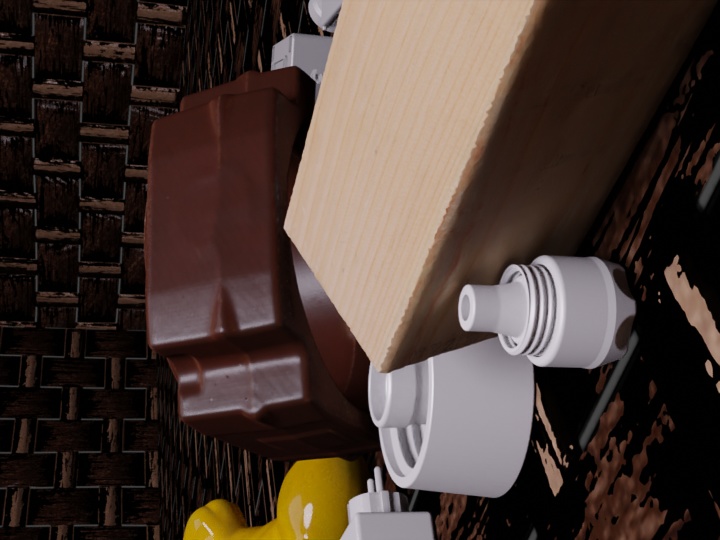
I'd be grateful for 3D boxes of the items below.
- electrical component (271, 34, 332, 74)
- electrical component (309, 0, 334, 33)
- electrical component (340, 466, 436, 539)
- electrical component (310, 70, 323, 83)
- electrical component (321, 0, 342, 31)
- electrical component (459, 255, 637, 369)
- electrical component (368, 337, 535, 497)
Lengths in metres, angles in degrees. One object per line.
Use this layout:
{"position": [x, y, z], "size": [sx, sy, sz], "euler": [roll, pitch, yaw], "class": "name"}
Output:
{"position": [-0.044, -0.140, 0.911], "size": [0.109, 0.056, 0.108], "euler": [-157, 70, -75], "class": "electrical component"}
{"position": [-0.015, -0.216, 0.849], "size": [0.046, 0.040, 0.040], "euler": [133, 138, -60], "class": "electrical component"}
{"position": [0.013, 0.158, 0.647], "size": [0.065, 0.047, 0.076], "euler": [112, 157, -53], "class": "electrical component"}
{"position": [-0.003, -0.108, 0.725], "size": [0.042, 0.064, 0.081], "euler": [-147, 61, -73], "class": "electrical component"}
{"position": [0.016, -0.187, 0.668], "size": [0.096, 0.062, 0.061], "euler": [176, 96, -76], "class": "electrical component"}
{"position": [0.070, 0.016, 0.411], "size": [0.043, 0.062, 0.043], "euler": [-177, 90, -76], "class": "electrical component"}
{"position": [0.038, 0.058, 0.536], "size": [0.108, 0.060, 0.108], "euler": [-177, 90, -76], "class": "electrical component"}
